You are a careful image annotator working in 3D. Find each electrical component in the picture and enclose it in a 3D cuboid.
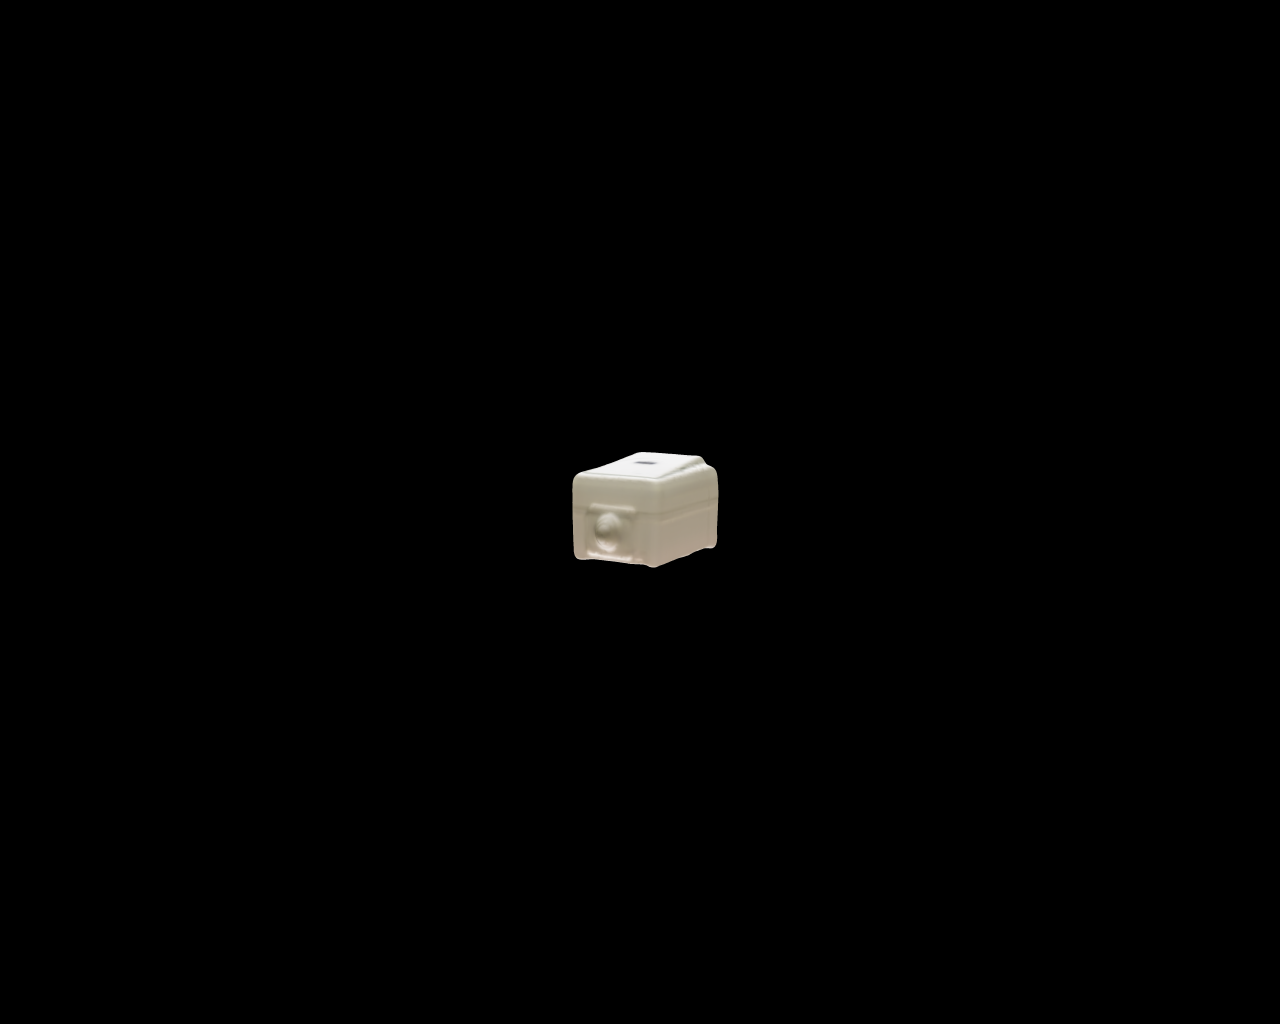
[{"bbox_3d":[0.001,-0.003,0.650,0.062,0.061,0.096,6,11,31],"label":"electrical component"}]
